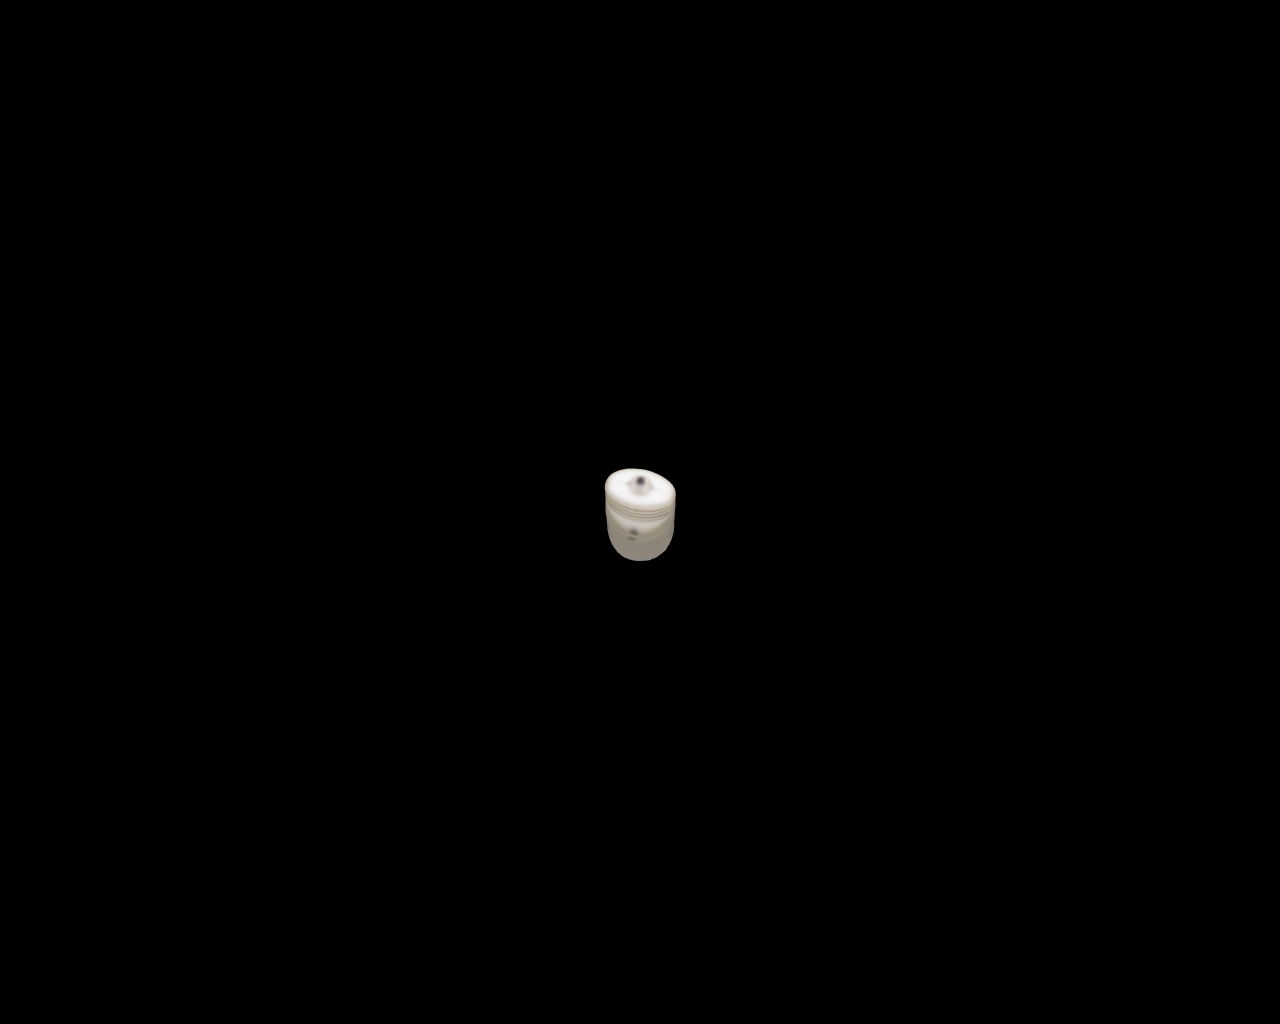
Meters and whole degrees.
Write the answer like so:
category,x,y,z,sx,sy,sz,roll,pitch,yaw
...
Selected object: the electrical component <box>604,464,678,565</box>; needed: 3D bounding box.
category,x,y,z,sx,sy,sz,roll,pitch,yaw
electrical component,0.001,-0.003,0.650,0.043,0.043,0.080,0,-24,0
